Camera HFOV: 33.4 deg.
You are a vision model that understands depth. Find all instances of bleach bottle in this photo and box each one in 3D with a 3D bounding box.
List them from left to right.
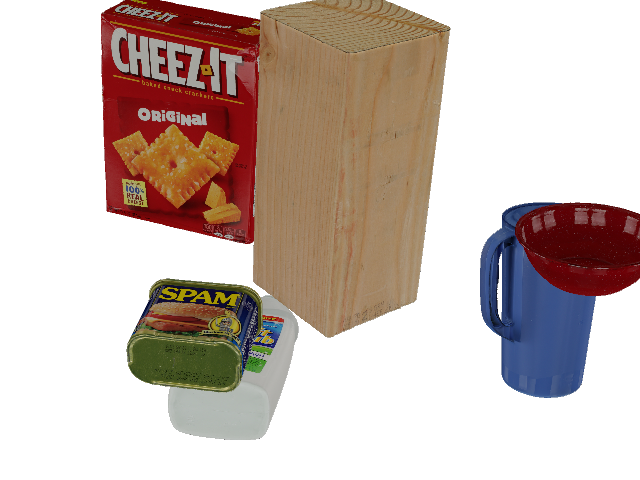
[{"bbox_3d":[-0.081,0.118,1.119,0.102,0.068,0.250,6,20,4],"label":"bleach bottle"}]

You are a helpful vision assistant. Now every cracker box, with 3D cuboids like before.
[{"bbox_3d":[-0.127,-0.114,1.042,0.164,0.214,0.072,14,32,15],"label":"cracker box"}]

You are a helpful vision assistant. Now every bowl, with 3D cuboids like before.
[{"bbox_3d":[0.292,0.015,1.164,0.162,0.055,0.162,-1,27,0],"label":"bowl"}]

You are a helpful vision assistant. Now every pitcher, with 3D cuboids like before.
[{"bbox_3d":[0.289,0.080,1.398,0.149,0.243,0.144,6,20,16],"label":"pitcher"}]

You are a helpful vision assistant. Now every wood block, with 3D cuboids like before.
[{"bbox_3d":[0.017,-0.052,0.728,0.090,0.206,0.091,-20,38,-34],"label":"wood block"}]

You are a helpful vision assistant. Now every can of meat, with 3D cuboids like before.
[{"bbox_3d":[-0.106,0.080,0.905,0.102,0.057,0.084,5,30,6],"label":"can of meat"}]
